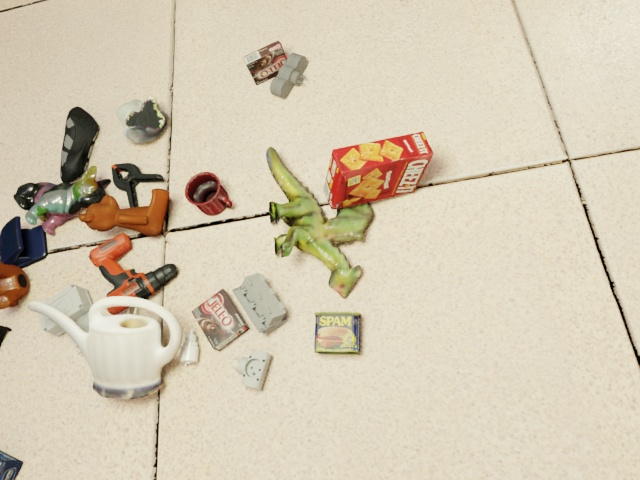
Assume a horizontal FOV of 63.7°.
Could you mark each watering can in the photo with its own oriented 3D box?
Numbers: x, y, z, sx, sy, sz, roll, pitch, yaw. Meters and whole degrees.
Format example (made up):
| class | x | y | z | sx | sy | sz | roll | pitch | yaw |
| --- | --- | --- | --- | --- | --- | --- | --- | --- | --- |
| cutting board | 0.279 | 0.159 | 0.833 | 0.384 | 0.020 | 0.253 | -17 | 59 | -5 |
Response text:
| class | x | y | z | sx | sy | sz | roll | pitch | yaw |
| --- | --- | --- | --- | --- | --- | --- | --- | --- | --- |
| watering can | -0.465 | 0.229 | 1.125 | 0.347 | 0.105 | 0.223 | 2 | 99 | 7 |

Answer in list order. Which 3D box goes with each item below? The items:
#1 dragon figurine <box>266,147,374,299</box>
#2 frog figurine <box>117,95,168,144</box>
| class | x | y | z | sx | sy | sz | roll | pitch | yaw |
| --- | --- | --- | --- | --- | --- | --- | --- | --- | --- |
| dragon figurine | 0.004 | -0.061 | 1.222 | 0.243 | 0.120 | 0.418 | -4 | 66 | -8 |
| frog figurine | -0.510 | -0.336 | 1.458 | 0.159 | 0.121 | 0.139 | 3 | 72 | 53 |
